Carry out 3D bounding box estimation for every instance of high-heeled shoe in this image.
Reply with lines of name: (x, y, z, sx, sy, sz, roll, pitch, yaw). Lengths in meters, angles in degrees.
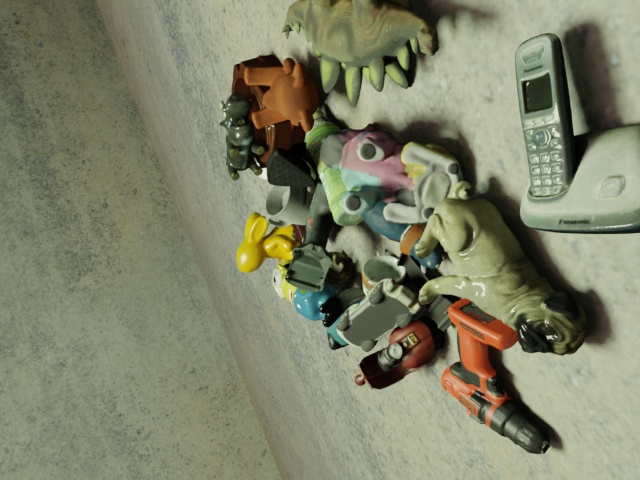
high-heeled shoe: (-0.045, -0.159, 0.989, 0.248, 0.086, 0.145, 67, -158, -72)

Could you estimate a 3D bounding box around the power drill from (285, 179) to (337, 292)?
power drill: (-0.002, -0.003, 1.014, 0.086, 0.207, 0.231, 22, 135, 2)

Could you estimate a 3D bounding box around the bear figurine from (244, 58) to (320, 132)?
bear figurine: (-0.067, -0.244, 0.925, 0.196, 0.132, 0.120, -93, -6, -68)

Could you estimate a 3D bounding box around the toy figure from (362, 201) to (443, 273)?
toy figure: (0.130, -0.015, 0.817, 0.155, 0.058, 0.064, 41, 169, 24)

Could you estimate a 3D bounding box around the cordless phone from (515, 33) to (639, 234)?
cordless phone: (0.240, -0.099, 0.473, 0.147, 0.089, 0.184, 3, 108, 67)

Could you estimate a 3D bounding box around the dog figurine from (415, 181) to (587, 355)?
dog figurine: (0.223, 0.030, 0.629, 0.191, 0.121, 0.172, 19, 131, 44)

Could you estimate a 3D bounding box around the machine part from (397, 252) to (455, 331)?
machine part: (0.170, 0.074, 0.844, 0.139, 0.039, 0.084, 59, 161, 20)

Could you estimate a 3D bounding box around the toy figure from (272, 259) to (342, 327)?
toy figure: (-0.023, 0.101, 1.054, 0.180, 0.089, 0.082, 29, 114, 44)

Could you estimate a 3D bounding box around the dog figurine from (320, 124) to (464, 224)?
dog figurine: (0.095, -0.108, 0.778, 0.219, 0.192, 0.108, -88, 7, -70)

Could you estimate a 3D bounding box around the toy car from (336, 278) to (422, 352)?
toy car: (0.093, 0.125, 0.892, 0.073, 0.056, 0.201, 39, 139, -2)

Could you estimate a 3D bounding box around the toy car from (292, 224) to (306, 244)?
toy car: (-0.053, -0.071, 1.213, 0.089, 0.053, 0.202, -148, 37, -72)

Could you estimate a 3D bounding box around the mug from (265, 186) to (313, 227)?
mug: (-0.055, -0.063, 1.125, 0.109, 0.107, 0.081, -51, 41, 26)

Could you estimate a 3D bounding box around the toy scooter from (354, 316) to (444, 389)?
toy scooter: (0.128, 0.202, 0.922, 0.075, 0.135, 0.183, 60, 155, 23)

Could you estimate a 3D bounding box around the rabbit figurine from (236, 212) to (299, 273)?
rabbit figurine: (-0.124, 0.014, 1.294, 0.122, 0.173, 0.162, 29, 139, 64)

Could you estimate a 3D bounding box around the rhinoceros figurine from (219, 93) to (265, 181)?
rhinoceros figurine: (-0.161, -0.210, 1.102, 0.190, 0.073, 0.112, 98, 155, -53)

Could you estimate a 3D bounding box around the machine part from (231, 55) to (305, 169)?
machine part: (-0.114, -0.267, 1.140, 0.201, 0.087, 0.201, 58, 157, 25)

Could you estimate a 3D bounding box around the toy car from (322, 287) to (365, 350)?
toy car: (0.063, 0.147, 1.059, 0.103, 0.109, 0.161, 64, 156, 17)

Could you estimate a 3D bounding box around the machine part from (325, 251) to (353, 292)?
machine part: (0.016, 0.096, 1.165, 0.079, 0.079, 0.243, 60, 157, 22)

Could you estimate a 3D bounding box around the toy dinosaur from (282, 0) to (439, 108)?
toy dinosaur: (0.031, -0.302, 0.753, 0.472, 0.105, 0.198, -128, 23, -51)
